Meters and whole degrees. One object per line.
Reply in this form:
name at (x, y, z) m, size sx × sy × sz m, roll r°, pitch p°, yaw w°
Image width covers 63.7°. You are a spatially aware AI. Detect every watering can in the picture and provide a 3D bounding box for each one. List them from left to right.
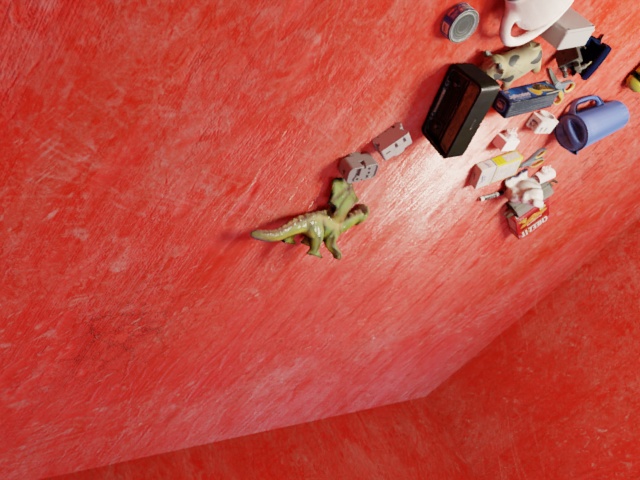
watering can at (0.542, -0.601, 1.178) m, size 0.344 × 0.106 × 0.223 m, roll -44°, pitch 146°, yaw 19°

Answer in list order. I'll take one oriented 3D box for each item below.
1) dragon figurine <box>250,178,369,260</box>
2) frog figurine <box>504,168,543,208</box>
dragon figurine at (0.004, -0.073, 1.457) m, size 0.408 × 0.124 × 0.241 m, roll 12°, pitch 109°, yaw -50°
frog figurine at (0.763, -0.168, 1.897) m, size 0.138 × 0.162 × 0.120 m, roll -14°, pitch 144°, yaw -27°
